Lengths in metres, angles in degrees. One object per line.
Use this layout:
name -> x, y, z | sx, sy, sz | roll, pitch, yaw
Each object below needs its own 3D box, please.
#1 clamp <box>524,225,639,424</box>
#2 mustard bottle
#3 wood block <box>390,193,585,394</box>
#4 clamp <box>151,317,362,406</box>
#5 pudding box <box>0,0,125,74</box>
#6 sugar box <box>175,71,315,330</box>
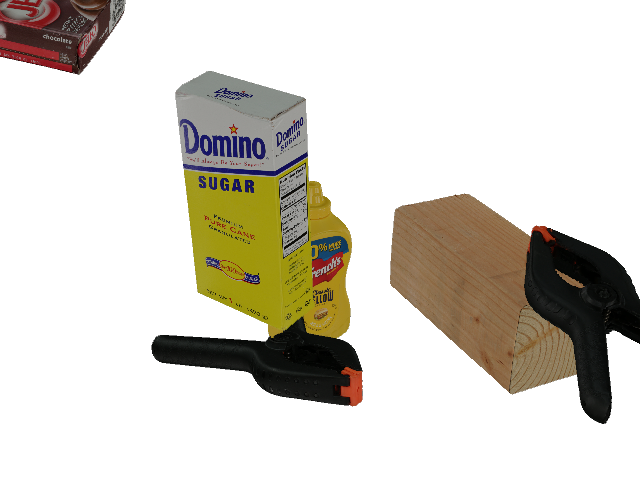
clamp -> 0.208, 0.051, 0.754 | 0.120, 0.039, 0.171 | -3, 45, -19
mustard bottle -> -0.011, 0.024, 1.193 | 0.096, 0.192, 0.058 | -12, 29, -26
wood block -> 0.156, 0.042, 0.991 | 0.090, 0.090, 0.206 | -12, 30, -24
clamp -> -0.028, 0.099, 0.961 | 0.210, 0.036, 0.164 | 13, 23, 43
pudding box -> -0.207, -0.176, 0.816 | 0.090, 0.039, 0.113 | 14, 37, 3
sugar box -> -0.054, -0.028, 0.781 | 0.093, 0.176, 0.048 | 20, 41, 32
